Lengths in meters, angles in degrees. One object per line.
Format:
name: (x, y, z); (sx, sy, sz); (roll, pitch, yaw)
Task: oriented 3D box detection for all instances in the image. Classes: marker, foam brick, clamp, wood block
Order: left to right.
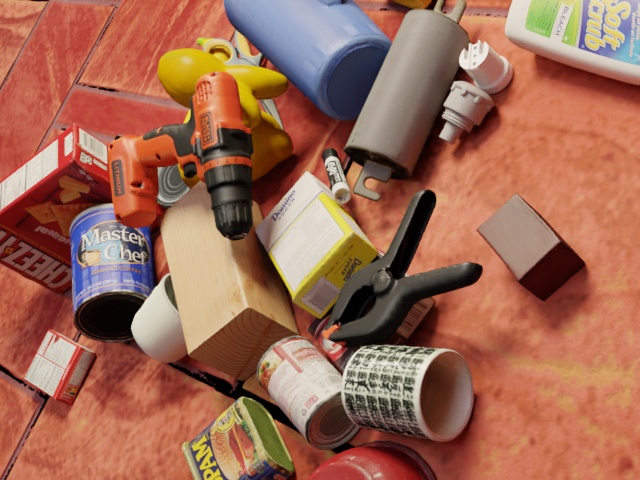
wood block: (-0.104, 0.038, 1.183); (0.091, 0.090, 0.206); (-38, 46, 19)
marker: (0.017, -0.072, 1.165); (0.020, 0.020, 0.121); (-43, 23, 14)
clamp: (0.074, 0.045, 0.991); (0.171, 0.039, 0.120); (-52, 35, 13)
foam brick: (0.190, 0.006, 0.962); (0.053, 0.051, 0.078); (-44, 44, 12)

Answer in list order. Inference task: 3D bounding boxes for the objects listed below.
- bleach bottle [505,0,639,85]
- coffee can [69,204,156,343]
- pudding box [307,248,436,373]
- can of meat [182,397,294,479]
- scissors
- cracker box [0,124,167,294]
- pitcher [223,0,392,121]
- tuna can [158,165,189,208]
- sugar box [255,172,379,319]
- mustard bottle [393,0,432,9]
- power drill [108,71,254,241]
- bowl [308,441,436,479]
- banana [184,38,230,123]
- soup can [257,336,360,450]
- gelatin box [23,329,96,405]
bleach bottle: (0.290, -0.197, 0.982); (0.251, 0.067, 0.102); (29, 102, 46)
coffee can: (-0.253, 0.040, 1.310); (0.103, 0.102, 0.140); (-33, 47, 23)
pudding box: (0.050, 0.076, 1.055); (0.113, 0.039, 0.090); (-50, 41, 5)
can of meat: (-0.081, 0.221, 1.074); (0.084, 0.057, 0.102); (-42, 44, 11)
scissors: (-0.100, -0.204, 1.362); (0.096, 0.016, 0.202); (-10, 54, 5)
cracker box: (-0.327, -0.033, 1.378); (0.214, 0.164, 0.072); (-32, 45, 24)
pitcher: (-0.008, -0.251, 1.239); (0.145, 0.149, 0.243); (-45, 46, 8)
tuna can: (-0.172, -0.077, 1.351); (0.086, 0.033, 0.086); (-16, 63, 33)
sugar box: (-0.007, 0.001, 1.122); (0.093, 0.048, 0.176); (-48, 25, 9)
mustard bottle: (0.139, -0.362, 1.232); (0.191, 0.058, 0.096); (-55, 41, 1)
power drill: (-0.149, -0.072, 1.167); (0.188, 0.057, 0.184); (-18, 72, 37)
bowl: (0.029, 0.251, 0.955); (0.162, 0.055, 0.162); (-22, 52, 31)
banana: (-0.151, -0.195, 1.415); (0.070, 0.037, 0.197); (-26, 47, 50)
soup can: (-0.009, 0.149, 1.043); (0.068, 0.068, 0.102); (-52, 42, 4)
gelatin box: (-0.332, 0.162, 1.362); (0.089, 0.030, 0.073); (17, 79, 47)
